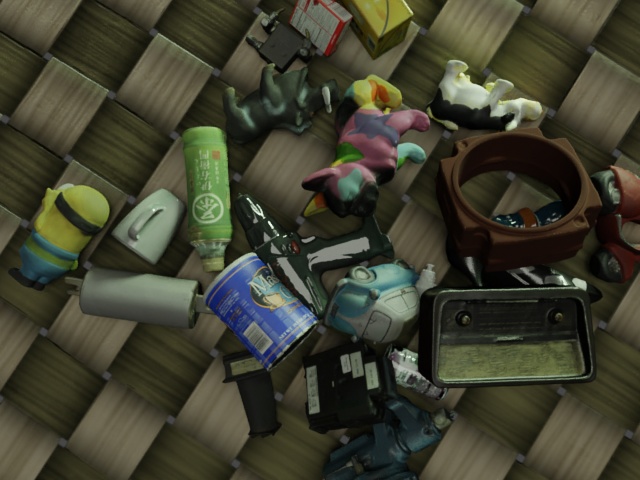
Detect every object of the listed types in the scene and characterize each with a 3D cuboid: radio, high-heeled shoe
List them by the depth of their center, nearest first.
[{"bbox_3d":[0.253,0.128,0.739,0.230,0.073,0.131,-1,88,-7],"label":"radio"},{"bbox_3d":[0.318,0.040,0.851,0.249,0.086,0.145,4,54,-17],"label":"high-heeled shoe"}]

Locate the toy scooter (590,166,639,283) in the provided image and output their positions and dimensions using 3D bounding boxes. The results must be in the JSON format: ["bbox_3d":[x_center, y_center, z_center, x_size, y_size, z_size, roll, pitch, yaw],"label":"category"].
[{"bbox_3d":[0.490,-0.026,0.836,0.135,0.075,0.183,-3,90,0],"label":"toy scooter"}]

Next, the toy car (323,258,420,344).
[{"bbox_3d":[0.091,0.098,0.786,0.161,0.109,0.103,-11,47,-36],"label":"toy car"}]

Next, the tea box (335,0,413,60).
[{"bbox_3d":[0.068,-0.383,0.845,0.068,0.098,0.169,-33,89,-1],"label":"tea box"}]

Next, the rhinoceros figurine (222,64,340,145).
[{"bbox_3d":[-0.063,-0.214,0.848,0.190,0.073,0.112,-22,86,-1],"label":"rhinoceros figurine"}]

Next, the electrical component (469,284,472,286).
[{"bbox_3d":[0.211,0.124,0.826,0.048,0.074,0.119,11,68,-2],"label":"electrical component"}]

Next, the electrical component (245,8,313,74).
[{"bbox_3d":[-0.061,-0.319,0.867,0.102,0.045,0.078,45,86,2],"label":"electrical component"}]

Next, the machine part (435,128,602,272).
[{"bbox_3d":[0.283,-0.064,0.789,0.202,0.087,0.201,-9,56,0],"label":"machine part"}]

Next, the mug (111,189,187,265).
[{"bbox_3d":[-0.259,-0.030,0.828,0.081,0.109,0.107,32,74,6],"label":"mug"}]

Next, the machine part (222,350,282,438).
[{"bbox_3d":[-0.103,0.239,0.843,0.084,0.039,0.139,-17,85,-9],"label":"machine part"}]

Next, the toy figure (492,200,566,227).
[{"bbox_3d":[0.343,-0.026,0.840,0.155,0.064,0.057,-11,94,2],"label":"toy figure"}]

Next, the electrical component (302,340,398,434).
[{"bbox_3d":[0.045,0.216,0.794,0.134,0.058,0.115,-18,57,22],"label":"electrical component"}]

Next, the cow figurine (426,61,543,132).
[{"bbox_3d":[0.259,-0.206,0.849,0.167,0.068,0.098,25,93,5],"label":"cow figurine"}]

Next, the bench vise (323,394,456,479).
[{"bbox_3d":[0.122,0.353,0.774,0.224,0.128,0.241,-29,56,6],"label":"bench vise"}]

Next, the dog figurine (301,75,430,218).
[{"bbox_3d":[0.046,-0.127,0.785,0.219,0.108,0.192,-35,66,-21],"label":"dog figurine"}]

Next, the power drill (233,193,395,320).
[{"bbox_3d":[-0.002,-0.003,0.835,0.207,0.086,0.232,-24,88,-5],"label":"power drill"}]

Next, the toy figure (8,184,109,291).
[{"bbox_3d":[-0.400,-0.003,0.835,0.089,0.082,0.180,31,86,6],"label":"toy figure"}]

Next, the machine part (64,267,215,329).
[{"bbox_3d":[-0.274,0.090,0.832,0.243,0.079,0.079,8,87,-1],"label":"machine part"}]
